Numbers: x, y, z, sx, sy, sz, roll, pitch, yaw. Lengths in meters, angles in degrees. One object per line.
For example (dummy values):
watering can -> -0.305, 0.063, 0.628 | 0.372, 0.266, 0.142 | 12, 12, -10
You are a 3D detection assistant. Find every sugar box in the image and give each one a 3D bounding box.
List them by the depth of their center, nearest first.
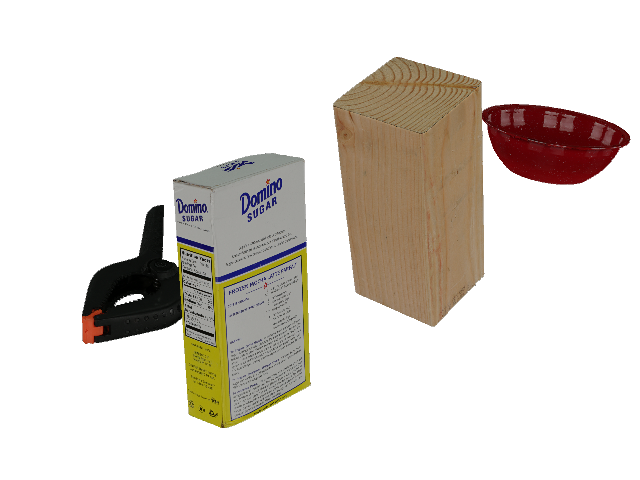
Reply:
sugar box -> -0.053, 0.033, 0.746 | 0.048, 0.176, 0.093 | 12, 22, 39

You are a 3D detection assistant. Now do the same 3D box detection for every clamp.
clamp -> -0.153, 0.031, 0.993 | 0.165, 0.036, 0.209 | 25, 36, 30

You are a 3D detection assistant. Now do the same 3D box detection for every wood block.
wood block -> 0.081, -0.040, 0.922 | 0.091, 0.206, 0.090 | 23, 48, 33

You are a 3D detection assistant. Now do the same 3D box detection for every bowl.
bowl -> 0.252, -0.102, 1.171 | 0.162, 0.055, 0.162 | 6, 22, -3
